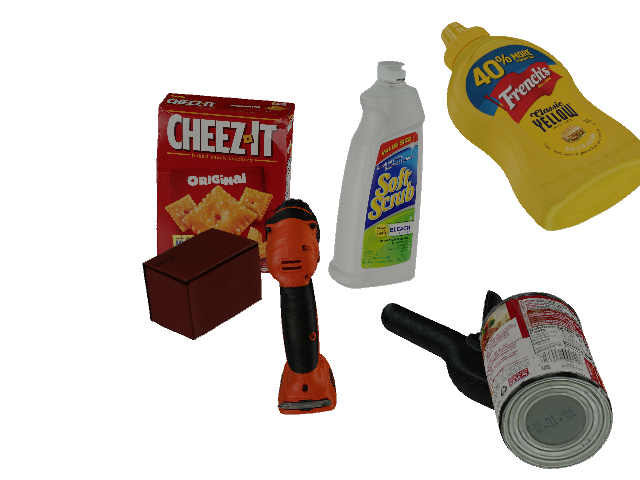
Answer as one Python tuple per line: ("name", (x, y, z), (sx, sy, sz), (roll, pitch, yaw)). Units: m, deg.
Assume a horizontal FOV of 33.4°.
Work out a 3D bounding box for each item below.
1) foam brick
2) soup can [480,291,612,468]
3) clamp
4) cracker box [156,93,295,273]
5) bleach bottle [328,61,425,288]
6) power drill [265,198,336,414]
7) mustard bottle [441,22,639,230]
("foam brick", (-0.091, 0.032, 0.829), (0.053, 0.051, 0.078), (18, 35, 38))
("soup can", (0.139, 0.085, 0.664), (0.068, 0.068, 0.102), (0, 25, 2))
("clamp", (0.144, 0.093, 0.923), (0.120, 0.039, 0.172), (-17, 37, -26))
("cracker box", (-0.121, -0.069, 1.347), (0.164, 0.214, 0.072), (5, 21, 2))
("bleach bottle", (0.066, -0.075, 1.209), (0.102, 0.251, 0.068), (-7, 21, -24))
("power drill", (-0.022, 0.061, 1.043), (0.057, 0.188, 0.184), (-6, 16, 3))
("mustard bottle", (0.152, -0.099, 0.804), (0.096, 0.192, 0.058), (-27, -30, -16))
